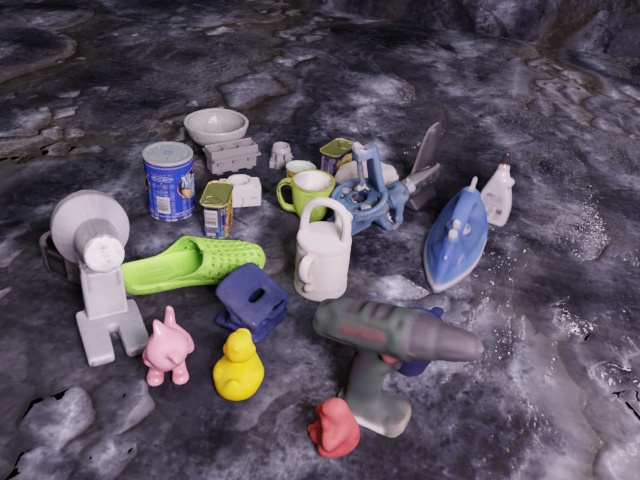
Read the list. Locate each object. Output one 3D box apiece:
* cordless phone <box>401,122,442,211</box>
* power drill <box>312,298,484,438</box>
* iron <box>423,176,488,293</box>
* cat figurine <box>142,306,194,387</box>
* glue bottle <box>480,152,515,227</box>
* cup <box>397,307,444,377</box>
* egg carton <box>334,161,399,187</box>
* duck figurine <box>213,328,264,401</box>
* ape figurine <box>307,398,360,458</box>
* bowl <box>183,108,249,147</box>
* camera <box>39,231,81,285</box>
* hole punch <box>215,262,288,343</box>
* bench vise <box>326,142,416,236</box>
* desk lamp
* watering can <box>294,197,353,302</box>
[{"bbox_3d":[0.228,-0.176,1.333,0.094,0.185,0.148,23,39,23],"label":"cordless phone"},{"bbox_3d":[0.095,0.173,0.798,0.229,0.208,0.076,19,37,18],"label":"power drill"},{"bbox_3d":[0.277,-0.019,1.155,0.118,0.141,0.259,17,37,16],"label":"iron"},{"bbox_3d":[-0.228,0.155,0.857,0.067,0.118,0.127,0,35,-8],"label":"cat figurine"},{"bbox_3d":[0.400,-0.118,1.284,0.078,0.173,0.037,25,39,25],"label":"glue bottle"},{"bbox_3d":[0.156,0.164,0.919,0.091,0.095,0.118,28,41,29],"label":"cup"},{"bbox_3d":[0.109,-0.147,1.376,0.151,0.069,0.107,-25,45,-36],"label":"egg carton"},{"bbox_3d":[-0.123,0.181,0.863,0.077,0.086,0.104,6,35,0],"label":"duck figurine"},{"bbox_3d":[0.019,0.249,0.781,0.076,0.092,0.078,12,35,9],"label":"ape figurine"},{"bbox_3d":[-0.272,-0.283,1.511,0.167,0.075,0.167,4,35,-2],"label":"bowl"},{"bbox_3d":[-0.420,0.005,1.058,0.142,0.101,0.137,20,38,20],"label":"camera"},{"bbox_3d":[-0.112,0.102,0.972,0.100,0.091,0.109,22,38,22],"label":"hole punch"},{"bbox_3d":[0.107,-0.118,1.203,0.121,0.220,0.208,30,42,31],"label":"bench vise"},{"bbox_3d":[-0.344,0.050,0.908,0.118,0.214,0.202,-14,40,-26],"label":"desk lamp"},{"bbox_3d":[0.007,0.003,1.040,0.101,0.194,0.173,5,35,0],"label":"watering can"}]
